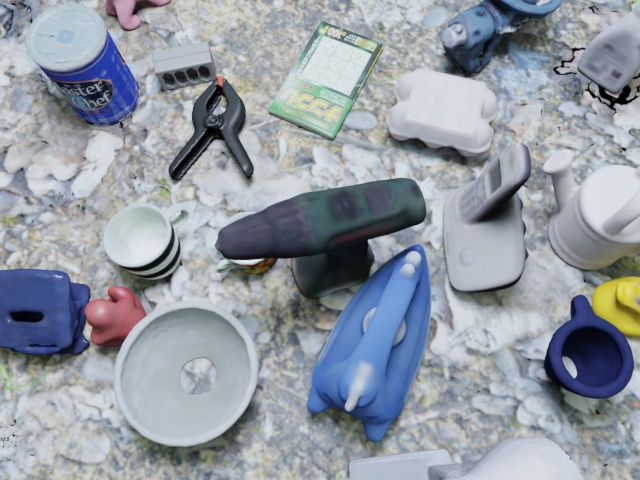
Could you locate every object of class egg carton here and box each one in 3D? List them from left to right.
[{"bbox_3d":[0.171,-0.177,0.802,0.150,0.069,0.107,14,72,6],"label":"egg carton"}]

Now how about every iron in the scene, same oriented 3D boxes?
[{"bbox_3d":[0.077,0.095,0.671,0.118,0.141,0.258,22,73,9],"label":"iron"}]

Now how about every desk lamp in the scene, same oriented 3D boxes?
[{"bbox_3d":[0.135,0.268,0.572,0.203,0.213,0.118,-7,71,-1],"label":"desk lamp"}]

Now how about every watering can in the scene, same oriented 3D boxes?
[{"bbox_3d":[0.347,-0.041,0.685,0.172,0.194,0.101,15,72,7],"label":"watering can"}]

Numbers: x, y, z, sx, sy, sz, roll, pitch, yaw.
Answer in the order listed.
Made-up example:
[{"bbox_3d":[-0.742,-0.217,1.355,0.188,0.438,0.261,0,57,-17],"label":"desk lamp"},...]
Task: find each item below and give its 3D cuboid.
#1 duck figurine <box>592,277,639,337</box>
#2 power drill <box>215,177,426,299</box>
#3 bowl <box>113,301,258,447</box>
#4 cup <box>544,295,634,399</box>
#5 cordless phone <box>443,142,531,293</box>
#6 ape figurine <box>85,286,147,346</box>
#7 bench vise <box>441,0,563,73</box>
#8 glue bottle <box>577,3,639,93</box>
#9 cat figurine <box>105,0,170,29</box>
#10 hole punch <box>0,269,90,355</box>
[{"bbox_3d":[0.400,0.075,0.701,0.104,0.086,0.077,12,71,5],"label":"duck figurine"},{"bbox_3d":[0.006,0.002,0.669,0.229,0.208,0.075,-19,71,-5],"label":"power drill"},{"bbox_3d":[-0.153,0.161,0.689,0.167,0.075,0.167,0,71,1],"label":"bowl"},{"bbox_3d":[0.302,0.130,0.679,0.091,0.095,0.118,-2,71,1],"label":"cup"},{"bbox_3d":[0.209,-0.022,0.686,0.094,0.185,0.147,-3,71,1],"label":"cordless phone"},{"bbox_3d":[-0.257,0.094,0.705,0.076,0.092,0.078,33,75,12],"label":"ape figurine"},{"bbox_3d":[0.263,-0.336,0.775,0.121,0.220,0.207,31,74,12],"label":"bench vise"},{"bbox_3d":[0.417,-0.275,0.775,0.078,0.173,0.037,42,77,14],"label":"glue bottle"},{"bbox_3d":[-0.280,-0.406,0.865,0.067,0.118,0.128,40,76,14],"label":"cat figurine"},{"bbox_3d":[-0.350,0.091,0.709,0.108,0.091,0.101,0,71,1],"label":"hole punch"}]
